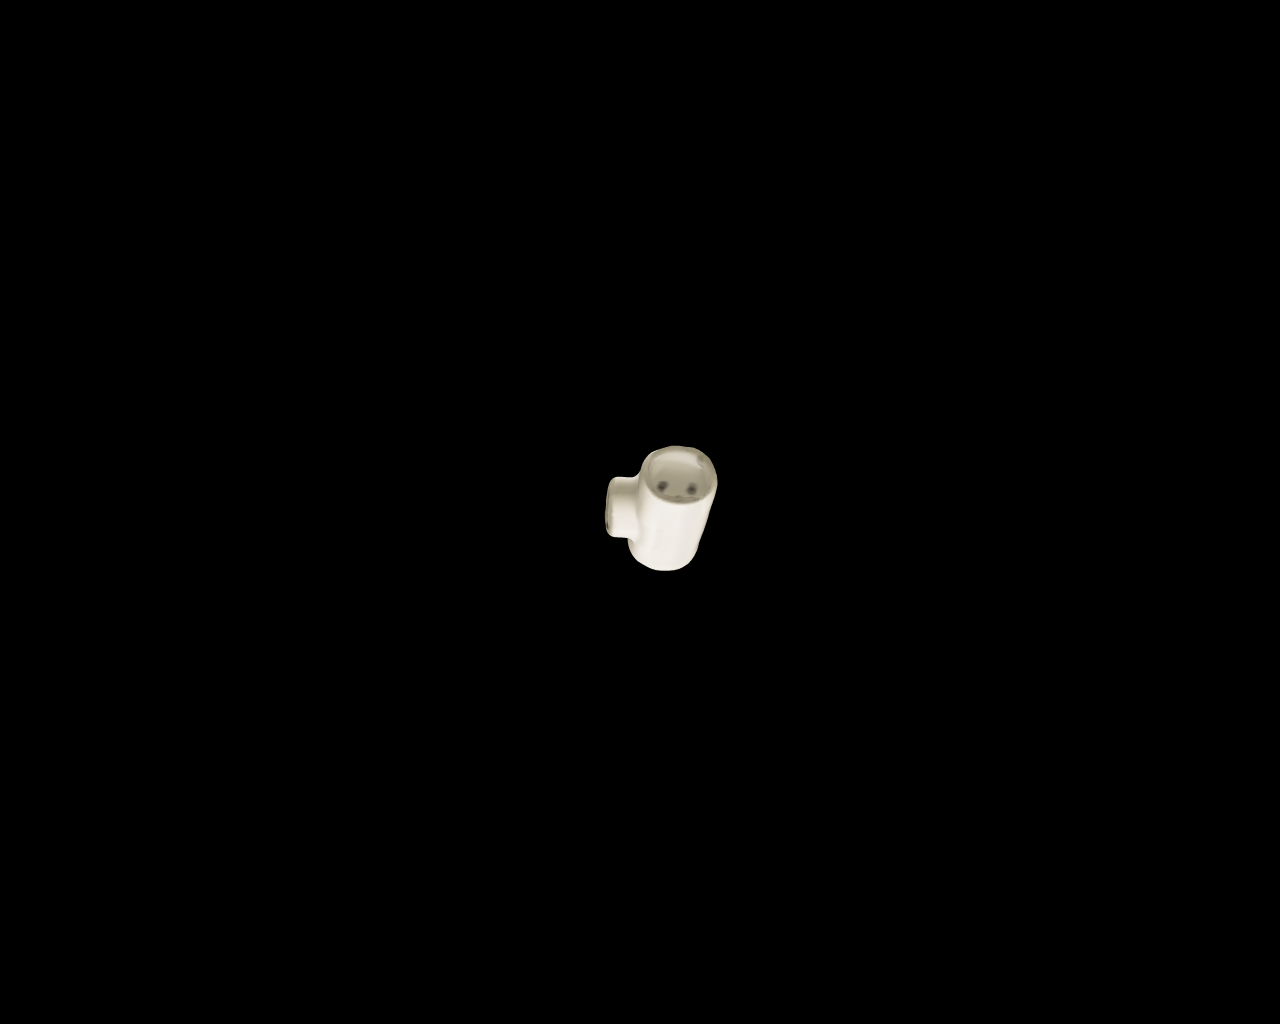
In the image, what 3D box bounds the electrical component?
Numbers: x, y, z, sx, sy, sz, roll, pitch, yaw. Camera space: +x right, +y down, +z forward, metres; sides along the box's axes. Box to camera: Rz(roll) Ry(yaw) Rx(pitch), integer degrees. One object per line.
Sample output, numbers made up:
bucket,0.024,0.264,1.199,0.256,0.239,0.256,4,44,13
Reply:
electrical component,0.001,-0.003,0.650,0.079,0.043,0.077,3,-33,-5
